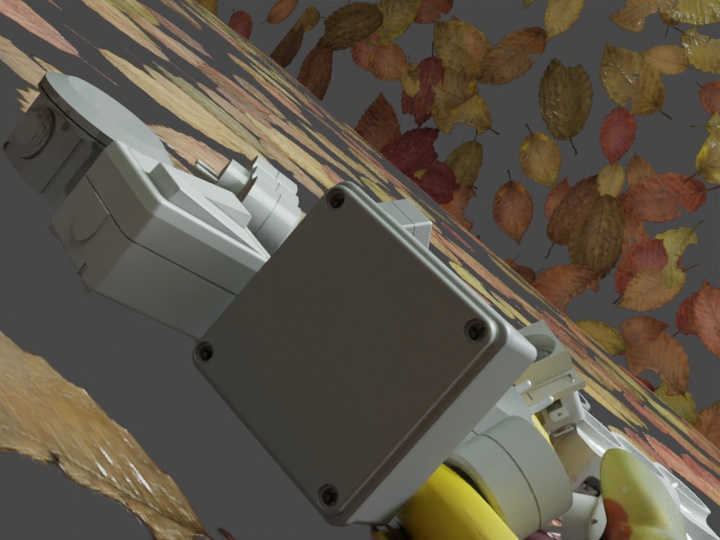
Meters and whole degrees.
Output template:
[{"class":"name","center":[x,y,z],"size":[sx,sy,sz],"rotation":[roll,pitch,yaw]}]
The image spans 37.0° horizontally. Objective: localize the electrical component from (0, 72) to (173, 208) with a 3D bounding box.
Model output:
[{"class":"electrical component","center":[-0.143,-0.063,0.567],"size":[0.080,0.051,0.080],"rotation":[39,8,-7]}]

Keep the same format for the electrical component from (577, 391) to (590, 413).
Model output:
[{"class":"electrical component","center":[0.159,0.104,0.972],"size":[0.108,0.060,0.108],"rotation":[38,8,-7]}]

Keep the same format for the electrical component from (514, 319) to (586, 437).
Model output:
[{"class":"electrical component","center":[0.124,0.077,0.743],"size":[0.081,0.042,0.063],"rotation":[-116,-176,-63]}]

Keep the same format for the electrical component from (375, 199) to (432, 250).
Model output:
[{"class":"electrical component","center":[0.016,-0.013,0.958],"size":[0.076,0.083,0.047],"rotation":[-9,35,-25]}]

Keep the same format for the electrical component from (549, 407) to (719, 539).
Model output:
[{"class":"electrical component","center":[0.186,0.160,0.792],"size":[0.150,0.061,0.089],"rotation":[36,9,-25]}]

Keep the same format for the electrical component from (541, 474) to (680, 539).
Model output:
[{"class":"electrical component","center":[0.148,0.158,0.658],"size":[0.079,0.043,0.077],"rotation":[6,27,27]}]

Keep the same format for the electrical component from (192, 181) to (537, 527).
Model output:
[{"class":"electrical component","center":[0.000,0.037,0.470],"size":[0.109,0.108,0.056],"rotation":[44,7,29]}]

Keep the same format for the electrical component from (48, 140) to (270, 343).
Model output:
[{"class":"electrical component","center":[-0.086,-0.012,0.511],"size":[0.096,0.061,0.061],"rotation":[32,11,-44]}]

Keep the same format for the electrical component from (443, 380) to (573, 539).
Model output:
[{"class":"electrical component","center":[0.063,0.078,0.548],"size":[0.138,0.074,0.052],"rotation":[35,-33,54]}]

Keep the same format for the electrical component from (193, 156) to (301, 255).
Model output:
[{"class":"electrical component","center":[-0.087,-0.052,0.756],"size":[0.074,0.052,0.138],"rotation":[38,9,-13]}]
